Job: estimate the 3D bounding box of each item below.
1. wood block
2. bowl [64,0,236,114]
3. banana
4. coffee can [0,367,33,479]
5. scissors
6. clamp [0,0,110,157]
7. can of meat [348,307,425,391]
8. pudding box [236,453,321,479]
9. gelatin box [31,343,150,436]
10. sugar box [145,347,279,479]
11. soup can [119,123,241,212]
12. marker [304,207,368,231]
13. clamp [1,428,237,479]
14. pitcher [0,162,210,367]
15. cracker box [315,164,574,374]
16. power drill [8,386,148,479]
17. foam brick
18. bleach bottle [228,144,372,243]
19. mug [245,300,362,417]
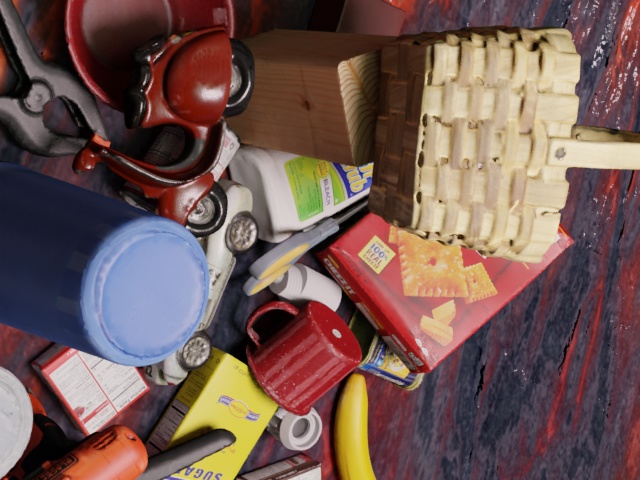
[{"bbox_3d":[-0.006,-0.131,0.952,0.090,0.091,0.206,-24,24,-31],"label":"wood block"},{"bbox_3d":[-0.155,-0.188,0.923,0.161,0.162,0.055,0,11,-37],"label":"bowl"},{"bbox_3d":[0.047,0.244,1.191,0.037,0.198,0.069,4,33,37],"label":"banana"},{"bbox_3d":[-0.300,0.126,0.836,0.102,0.103,0.141,0,11,-37],"label":"coffee can"},{"bbox_3d":[-0.007,0.001,1.052,0.201,0.016,0.096,-30,-12,-46],"label":"scissors"},{"bbox_3d":[-0.241,-0.131,0.884,0.171,0.120,0.039,26,1,-42],"label":"clamp"},{"bbox_3d":[0.079,0.103,1.166,0.083,0.102,0.058,26,-6,-35],"label":"can of meat"},{"bbox_3d":[-0.041,0.294,1.134,0.089,0.113,0.039,-13,20,-37],"label":"pudding box"},{"bbox_3d":[-0.209,0.124,0.974,0.073,0.089,0.030,-40,32,-24],"label":"gelatin box"},{"bbox_3d":[-0.117,0.201,1.050,0.093,0.176,0.048,38,-14,-36],"label":"sugar box"},{"bbox_3d":[-0.126,-0.066,0.966,0.068,0.102,0.068,31,-12,7],"label":"soup can"},{"bbox_3d":[0.027,-0.023,1.122,0.120,0.020,0.020,-20,11,-32],"label":"marker"},{"bbox_3d":[-0.182,0.229,0.976,0.209,0.164,0.036,21,-9,-16],"label":"clamp"},{"bbox_3d":[-0.192,0.026,0.829,0.149,0.145,0.243,10,3,-44],"label":"pitcher"},{"bbox_3d":[0.129,0.008,1.098,0.213,0.164,0.072,-39,3,-14],"label":"cracker box"},{"bbox_3d":[-0.251,0.197,0.860,0.184,0.057,0.188,-34,30,-28],"label":"power drill"},{"bbox_3d":[0.036,-0.218,1.062,0.078,0.053,0.051,18,0,-38],"label":"foam brick"},{"bbox_3d":[0.029,-0.091,1.081,0.250,0.102,0.068,-29,29,-31],"label":"bleach bottle"},{"bbox_3d":[-0.021,0.106,1.057,0.082,0.117,0.093,-41,14,17],"label":"mug"}]
